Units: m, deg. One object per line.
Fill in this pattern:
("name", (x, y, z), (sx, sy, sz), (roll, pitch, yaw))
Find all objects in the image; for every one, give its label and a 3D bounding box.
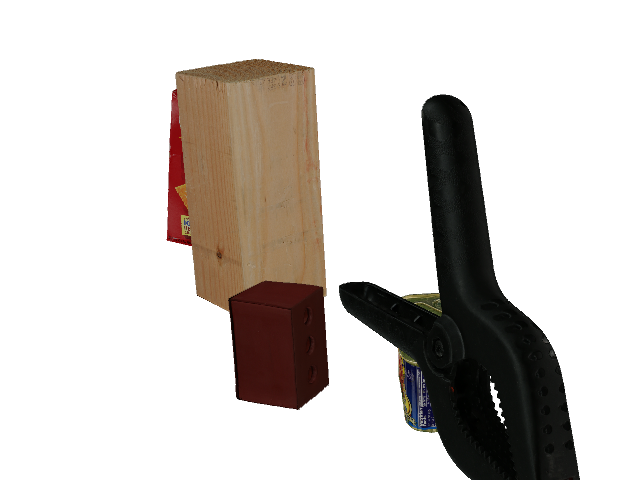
("cracker box", (-0.112, -0.087, 1.384), (0.164, 0.214, 0.072), (13, 28, 14))
("can of meat", (0.098, 0.111, 0.963), (0.057, 0.084, 0.102), (-4, 32, 1))
("wood block", (-0.060, -0.048, 0.937), (0.090, 0.206, 0.091), (-16, 23, -35))
("foam brick", (-0.029, 0.073, 0.766), (0.051, 0.078, 0.052), (4, 17, 28))
("clamp", (0.074, 0.042, 0.534), (0.036, 0.165, 0.210), (-6, 45, -25))
